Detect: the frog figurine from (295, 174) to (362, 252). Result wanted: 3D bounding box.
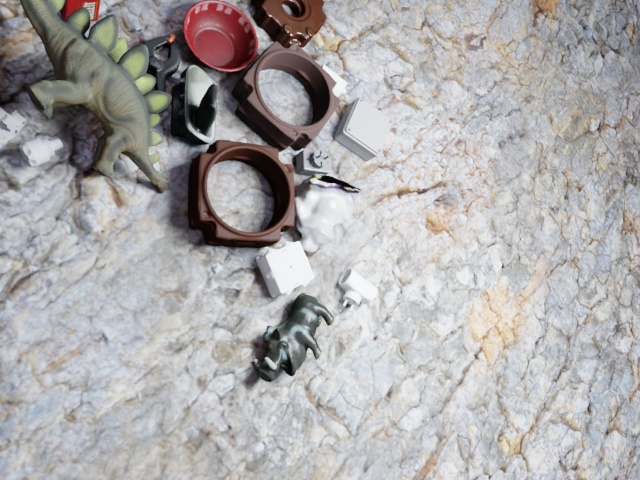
[{"bbox_3d":[0.003,-0.056,1.104,0.137,0.124,0.157,4,112,-37],"label":"frog figurine"}]
